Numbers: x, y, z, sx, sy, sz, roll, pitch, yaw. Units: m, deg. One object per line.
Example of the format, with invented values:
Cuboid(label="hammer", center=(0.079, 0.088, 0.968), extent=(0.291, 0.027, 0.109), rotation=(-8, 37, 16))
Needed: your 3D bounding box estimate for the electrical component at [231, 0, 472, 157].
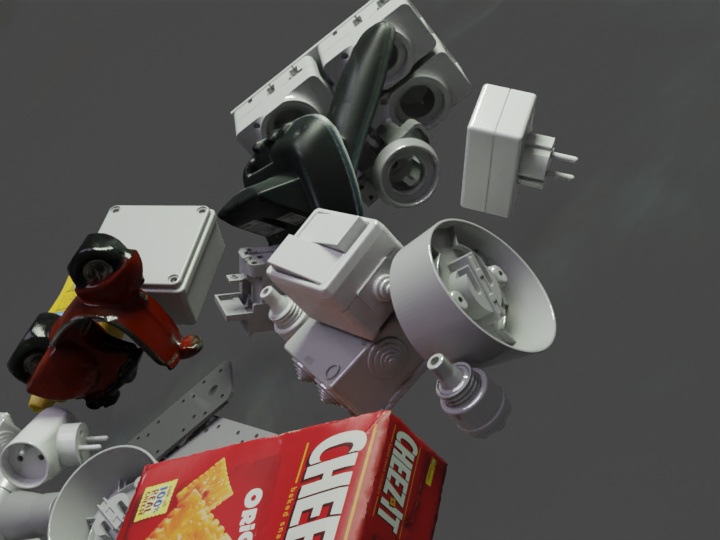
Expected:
Cuboid(label="electrical component", center=(-0.008, -0.147, 0.949), extent=(0.186, 0.105, 0.060), rotation=(-36, 31, 13))

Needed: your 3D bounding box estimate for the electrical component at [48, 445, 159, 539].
Cuboid(label="electrical component", center=(-0.171, 0.182, 0.776), extent=(0.099, 0.064, 0.099), rotation=(-30, 33, 22))

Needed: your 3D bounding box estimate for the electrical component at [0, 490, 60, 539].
Cuboid(label="electrical component", center=(-0.259, 0.201, 0.882), extent=(0.065, 0.044, 0.044), rotation=(-13, 42, 35))

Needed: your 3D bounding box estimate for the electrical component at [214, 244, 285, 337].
Cuboid(label="electrical component", center=(-0.072, 0.014, 0.854), extent=(0.081, 0.063, 0.042), rotation=(-6, 25, -20))

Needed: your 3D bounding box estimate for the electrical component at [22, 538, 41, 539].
Cuboid(label="electrical component", center=(-0.291, 0.253, 0.832), extent=(0.047, 0.083, 0.075), rotation=(-16, 78, 39))

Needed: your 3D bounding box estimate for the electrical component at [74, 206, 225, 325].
Cuboid(label="electrical component", center=(-0.195, -0.006, 1.008), extent=(0.109, 0.056, 0.108), rotation=(1, 46, 14))

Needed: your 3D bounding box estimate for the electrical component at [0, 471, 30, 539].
Cuboid(label="electrical component", center=(-0.319, 0.203, 0.951), extent=(0.044, 0.044, 0.065), rotation=(-19, 33, 36))

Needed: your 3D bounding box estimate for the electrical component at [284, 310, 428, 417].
Cuboid(label="electrical component", center=(0.003, 0.050, 0.747), extent=(0.099, 0.048, 0.100), rotation=(-47, 30, -6))

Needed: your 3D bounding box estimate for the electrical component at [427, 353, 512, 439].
Cuboid(label="electrical component", center=(0.062, 0.072, 0.638), extent=(0.035, 0.061, 0.035), rotation=(-30, 33, 22))

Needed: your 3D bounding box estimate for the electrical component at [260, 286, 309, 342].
Cuboid(label="electrical component", center=(-0.052, 0.035, 0.819), extent=(0.035, 0.061, 0.035), rotation=(-30, 33, 22))

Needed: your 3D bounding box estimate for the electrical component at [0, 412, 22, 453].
Cuboid(label="electrical component", center=(-0.361, 0.180, 1.020), extent=(0.100, 0.048, 0.099), rotation=(4, 54, 52))

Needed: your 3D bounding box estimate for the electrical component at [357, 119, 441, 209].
Cuboid(label="electrical component", center=(0.031, -0.083, 0.872), extent=(0.078, 0.058, 0.057), rotation=(-43, 27, 1))

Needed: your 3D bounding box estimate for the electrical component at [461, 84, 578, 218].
Cuboid(label="electrical component", center=(0.115, -0.079, 0.759), extent=(0.076, 0.083, 0.047), rotation=(14, 54, 12))

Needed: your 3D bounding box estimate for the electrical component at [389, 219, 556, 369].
Cuboid(label="electrical component", center=(0.068, 0.016, 0.668), extent=(0.064, 0.099, 0.099), rotation=(-29, 33, 36))

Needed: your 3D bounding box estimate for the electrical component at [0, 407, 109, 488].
Cuboid(label="electrical component", center=(-0.259, 0.151, 0.931), extent=(0.079, 0.043, 0.077), rotation=(-5, 14, 7))

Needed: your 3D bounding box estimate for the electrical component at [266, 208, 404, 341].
Cuboid(label="electrical component", center=(-0.010, 0.000, 0.713), extent=(0.061, 0.061, 0.096), rotation=(-52, 31, -14))
